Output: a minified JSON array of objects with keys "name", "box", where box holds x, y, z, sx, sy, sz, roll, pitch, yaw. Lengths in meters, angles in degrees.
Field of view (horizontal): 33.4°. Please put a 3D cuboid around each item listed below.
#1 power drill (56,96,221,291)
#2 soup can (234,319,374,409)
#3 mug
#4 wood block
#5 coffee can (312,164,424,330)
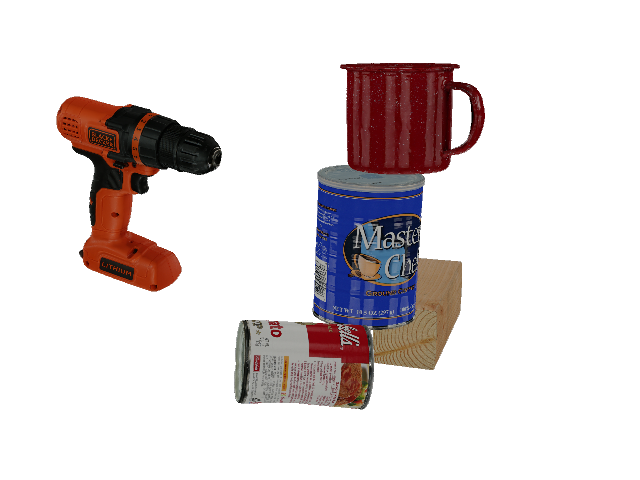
[{"name":"power drill","box":[-0.181,-0.045,1.080,0.185,0.188,0.057,18,32,24]},{"name":"soup can","box":[-0.015,0.099,0.850,0.102,0.068,0.068,4,-1,-10]},{"name":"mug","box":[0.072,-0.095,0.827,0.117,0.081,0.093,6,13,29]},{"name":"wood block","box":[0.145,0.102,1.558,0.091,0.090,0.205,5,20,16]},{"name":"coffee can","box":[0.046,0.004,1.034,0.103,0.140,0.103,2,14,-1]}]
